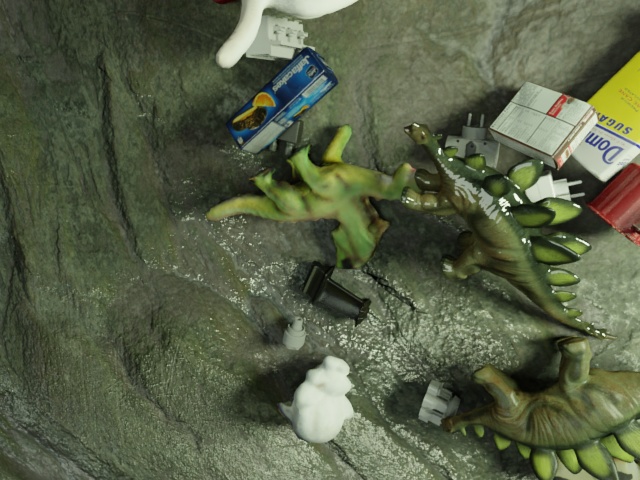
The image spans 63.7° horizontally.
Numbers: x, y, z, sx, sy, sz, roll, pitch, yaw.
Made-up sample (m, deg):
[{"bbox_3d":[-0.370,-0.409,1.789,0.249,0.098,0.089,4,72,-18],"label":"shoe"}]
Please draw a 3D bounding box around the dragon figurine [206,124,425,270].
[{"bbox_3d":[0.003,-0.045,0.903,0.405,0.124,0.241,-28,100,30],"label":"dragon figurine"}]

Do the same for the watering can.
[{"bbox_3d":[-0.058,-0.368,0.738,0.227,0.352,0.101,37,153,31],"label":"watering can"}]

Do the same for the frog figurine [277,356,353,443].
[{"bbox_3d":[0.013,0.308,0.991,0.136,0.125,0.157,33,112,-25],"label":"frog figurine"}]
